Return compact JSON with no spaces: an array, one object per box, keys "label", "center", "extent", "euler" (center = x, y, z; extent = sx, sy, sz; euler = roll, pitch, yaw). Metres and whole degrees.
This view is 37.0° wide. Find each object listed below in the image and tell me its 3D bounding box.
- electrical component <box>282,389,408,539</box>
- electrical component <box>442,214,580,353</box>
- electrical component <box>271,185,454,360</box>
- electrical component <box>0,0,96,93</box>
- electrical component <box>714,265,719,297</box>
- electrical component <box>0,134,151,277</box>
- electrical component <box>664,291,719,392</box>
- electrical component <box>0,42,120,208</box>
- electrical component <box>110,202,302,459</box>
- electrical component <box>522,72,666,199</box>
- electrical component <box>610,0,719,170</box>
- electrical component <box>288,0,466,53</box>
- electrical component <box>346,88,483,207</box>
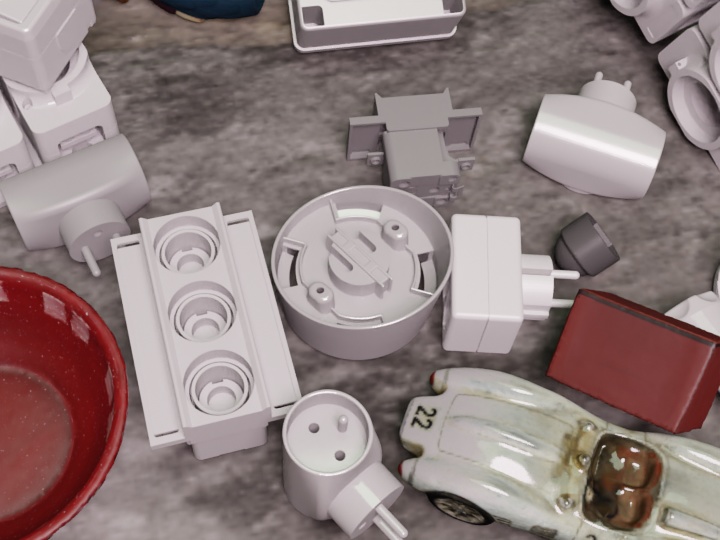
[{"label":"electrical component","center":[-0.005,0.107,0.538],"extent":[0.043,0.077,0.079],"euler":[-39,71,-21]},{"label":"electrical component","center":[0.088,0.009,0.612],"extent":[0.077,0.047,0.065],"euler":[3,62,-2]},{"label":"electrical component","center":[0.000,0.000,0.602],"extent":[0.099,0.064,0.099],"euler":[1,62,-3]},{"label":"electrical component","center":[-0.208,-0.154,0.604],"extent":[0.096,0.061,0.061],"euler":[21,63,7]},{"label":"electrical component","center":[0.251,0.008,0.620],"extent":[0.080,0.051,0.080],"euler":[1,62,-3]},{"label":"electrical component","center":[-0.158,-0.032,0.622],"extent":[0.077,0.043,0.079],"euler":[-25,66,-15]},{"label":"electrical component","center":[0.197,0.047,0.601],"extent":[0.043,0.043,0.062],"euler":[-23,67,-15]},{"label":"electrical component","center":[-0.236,-0.136,0.663],"extent":[0.105,0.060,0.186],"euler":[-27,67,-16]},{"label":"electrical component","center":[-0.083,0.034,0.580],"extent":[0.079,0.063,0.121],"euler":[-12,64,-10]},{"label":"electrical component","center":[0.149,-0.090,0.670],"extent":[0.077,0.044,0.079],"euler":[19,63,7]},{"label":"electrical component","center":[0.216,-0.159,0.647],"extent":[0.060,0.105,0.186],"euler":[-27,85,-13]},{"label":"electrical component","center":[0.006,-0.203,0.695],"extent":[0.109,0.056,0.108],"euler":[-7,87,-7]},{"label":"electrical component","center":[0.034,-0.072,0.655],"extent":[0.081,0.042,0.063],"euler":[-5,64,-6]}]
